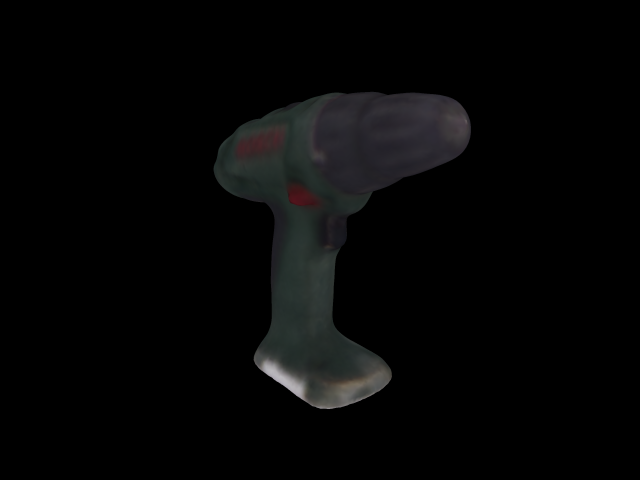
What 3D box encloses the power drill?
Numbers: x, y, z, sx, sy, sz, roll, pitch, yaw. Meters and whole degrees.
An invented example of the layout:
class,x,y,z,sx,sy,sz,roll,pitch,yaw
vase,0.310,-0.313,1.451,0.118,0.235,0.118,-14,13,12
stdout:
class,x,y,z,sx,sy,sz,roll,pitch,yaw
power drill,0.004,0.001,0.400,0.076,0.208,0.228,-14,22,-37
